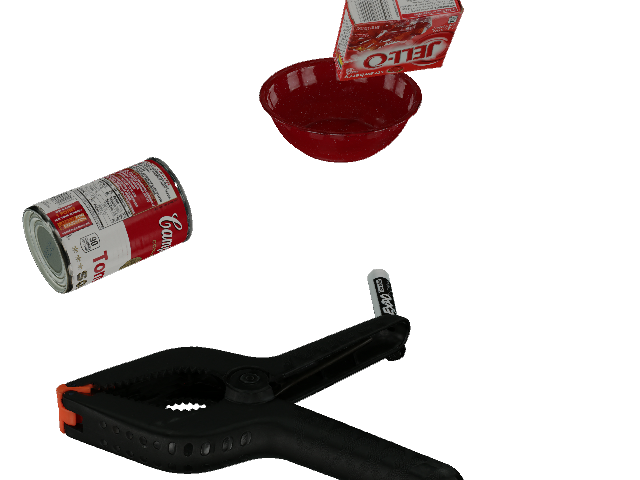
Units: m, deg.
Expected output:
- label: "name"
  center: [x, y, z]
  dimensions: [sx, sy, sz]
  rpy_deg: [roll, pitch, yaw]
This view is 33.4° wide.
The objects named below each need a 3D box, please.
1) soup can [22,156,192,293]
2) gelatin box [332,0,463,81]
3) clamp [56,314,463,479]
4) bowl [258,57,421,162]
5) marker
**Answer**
- label: "soup can"
  center: [-0.153, -0.012, 0.768]
  dimensions: [0.102, 0.068, 0.069]
  rpy_deg: [-26, 14, -30]
- label: "gelatin box"
  center: [0.059, -0.160, 0.830]
  dimensions: [0.089, 0.030, 0.073]
  rpy_deg: [-9, -24, -12]
- label: "clamp"
  center: [-0.034, 0.084, 0.582]
  dimensions: [0.210, 0.036, 0.164]
  rpy_deg: [3, 25, 0]
- label: "bowl"
  center: [0.019, -0.125, 1.072]
  dimensions: [0.162, 0.055, 0.162]
  rpy_deg: [0, 36, 0]
- label: "marker"
  center: [0.053, 0.060, 0.868]
  dimensions: [0.020, 0.020, 0.121]
  rpy_deg: [0, 28, -4]
